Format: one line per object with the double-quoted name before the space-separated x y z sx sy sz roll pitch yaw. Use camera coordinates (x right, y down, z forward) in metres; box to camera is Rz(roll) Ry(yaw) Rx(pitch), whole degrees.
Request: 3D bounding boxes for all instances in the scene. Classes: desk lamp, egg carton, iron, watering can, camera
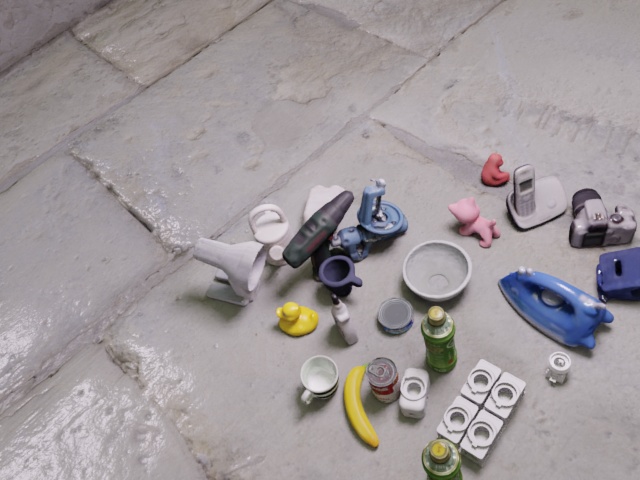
"desk lamp" -0.220 0.077 1.449 0.202 0.214 0.118 9 57 21
"egg carton" 0.012 -0.088 1.598 0.107 0.069 0.150 1 55 16
"iron" 0.507 0.122 1.263 0.257 0.142 0.119 32 68 32
"watering can" -0.122 -0.019 1.505 0.101 0.194 0.172 -36 53 -12
"camera" 0.671 -0.064 1.380 0.143 0.101 0.137 -5 53 12

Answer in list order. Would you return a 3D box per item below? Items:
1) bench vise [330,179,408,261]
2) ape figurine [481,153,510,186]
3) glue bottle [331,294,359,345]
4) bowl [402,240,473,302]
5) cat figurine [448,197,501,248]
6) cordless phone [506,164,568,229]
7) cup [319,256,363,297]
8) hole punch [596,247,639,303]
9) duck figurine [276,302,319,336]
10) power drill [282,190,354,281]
"bench vise" 0.124 -0.046 1.441 0.208 0.220 0.121 -41 55 -15
"ape figurine" 0.470 -0.195 1.537 0.076 0.092 0.077 -13 52 6
"glue bottle" 0.050 0.174 1.329 0.037 0.173 0.078 -28 52 -6
"bowl" 0.286 0.086 1.392 0.167 0.075 0.167 -7 53 10
"cat figurine" 0.389 -0.057 1.441 0.127 0.118 0.067 31 68 32
"cordless phone" 0.534 -0.125 1.408 0.147 0.185 0.094 -25 52 -3
"cup" 0.061 0.104 1.427 0.117 0.095 0.092 22 63 28
"hole punch" 0.674 0.076 1.282 0.101 0.091 0.108 2 55 17
"duck figurine" -0.059 0.185 1.406 0.104 0.086 0.077 -1 54 15
"power drill" 0.013 0.005 1.441 0.230 0.209 0.075 -42 55 -16
